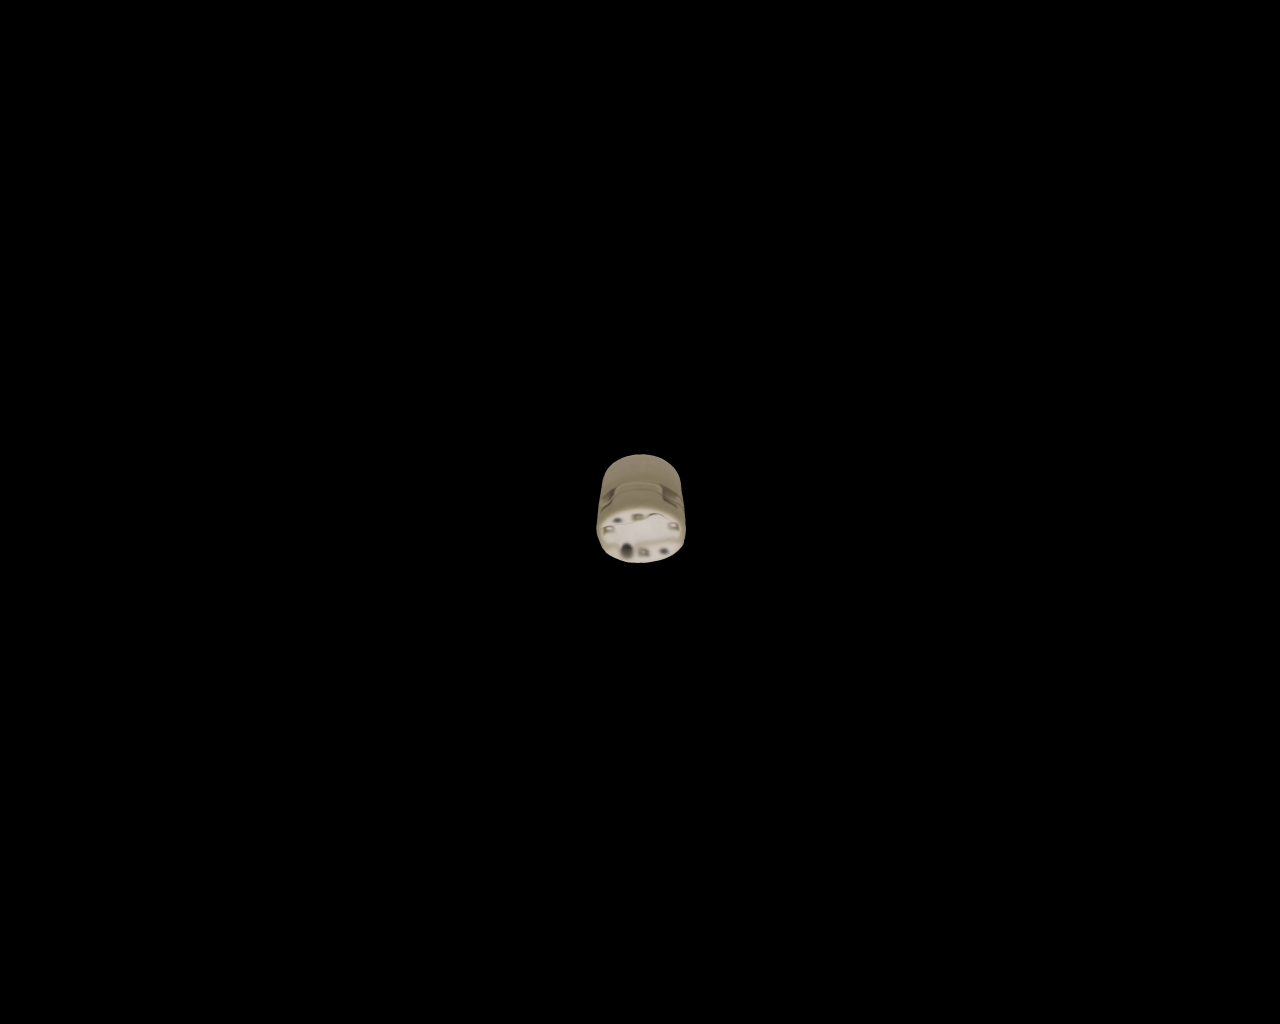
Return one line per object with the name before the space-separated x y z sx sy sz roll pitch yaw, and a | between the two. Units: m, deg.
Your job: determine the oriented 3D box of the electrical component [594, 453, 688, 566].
electrical component | 0.001 -0.003 0.650 0.055 0.047 0.055 0 -42 0
